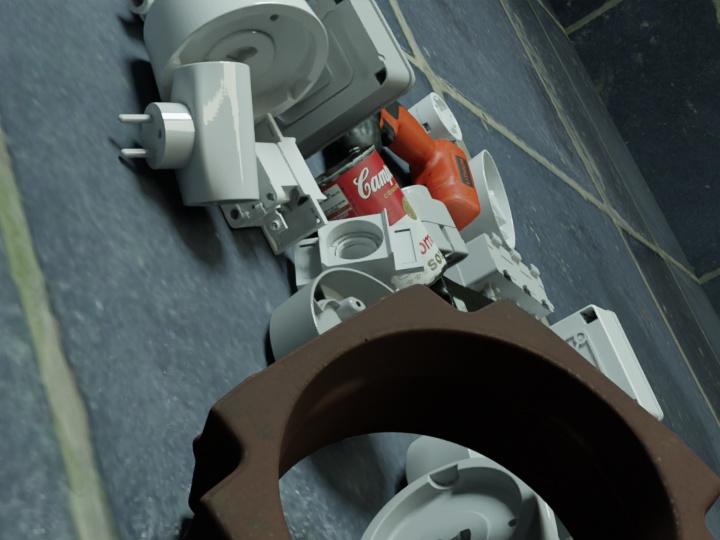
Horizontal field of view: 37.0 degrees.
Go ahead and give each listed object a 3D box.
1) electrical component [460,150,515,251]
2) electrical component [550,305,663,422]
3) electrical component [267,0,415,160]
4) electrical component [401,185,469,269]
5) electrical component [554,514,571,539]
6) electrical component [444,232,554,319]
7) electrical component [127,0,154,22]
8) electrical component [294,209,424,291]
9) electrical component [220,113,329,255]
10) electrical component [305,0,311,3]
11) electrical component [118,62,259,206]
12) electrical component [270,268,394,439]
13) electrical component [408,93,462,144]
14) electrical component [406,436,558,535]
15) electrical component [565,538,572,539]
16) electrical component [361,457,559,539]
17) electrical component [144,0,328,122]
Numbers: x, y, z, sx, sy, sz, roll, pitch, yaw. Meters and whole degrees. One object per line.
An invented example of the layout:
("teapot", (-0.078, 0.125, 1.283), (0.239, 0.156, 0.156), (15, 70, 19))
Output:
("electrical component", (0.121, -0.060, 1.063), (0.099, 0.064, 0.099), (48, 24, -29))
("electrical component", (0.189, 0.103, 0.939), (0.056, 0.109, 0.108), (20, 43, -55))
("electrical component", (-0.027, -0.135, 0.759), (0.078, 0.113, 0.057), (62, 24, 6))
("electrical component", (0.039, -0.028, 0.849), (0.095, 0.054, 0.059), (6, 57, -65))
("electrical component", (0.157, 0.155, 0.814), (0.064, 0.099, 0.099), (41, 26, -25))
("electrical component", (0.119, 0.016, 0.959), (0.121, 0.063, 0.078), (32, 34, -51))
("electrical component", (-0.123, -0.171, 0.689), (0.062, 0.048, 0.048), (-18, 78, -60))
("electrical component", (0.000, 0.000, 0.697), (0.063, 0.081, 0.042), (80, 2, -45))
("electrical component", (-0.060, -0.054, 0.674), (0.081, 0.042, 0.064), (62, 22, 8))
("electrical component", (-0.089, -0.217, 0.734), (0.108, 0.109, 0.056), (47, 27, -30))
("electrical component", (-0.097, -0.075, 0.604), (0.079, 0.044, 0.077), (-5, 91, -32))
("electrical component", (-0.004, 0.048, 0.633), (0.099, 0.064, 0.099), (47, 24, -29))
("electrical component", (0.067, -0.141, 1.073), (0.055, 0.047, 0.055), (48, 24, -29))
("electrical component", (0.071, 0.145, 0.679), (0.108, 0.060, 0.108), (47, 24, -29))
("electrical component", (0.186, 0.200, 0.863), (0.042, 0.064, 0.081), (60, 21, 4))
("electrical component", (0.058, 0.159, 0.572), (0.060, 0.108, 0.108), (58, 20, -21))
("electrical component", (-0.081, -0.143, 0.663), (0.108, 0.108, 0.060), (24, 34, -57))
